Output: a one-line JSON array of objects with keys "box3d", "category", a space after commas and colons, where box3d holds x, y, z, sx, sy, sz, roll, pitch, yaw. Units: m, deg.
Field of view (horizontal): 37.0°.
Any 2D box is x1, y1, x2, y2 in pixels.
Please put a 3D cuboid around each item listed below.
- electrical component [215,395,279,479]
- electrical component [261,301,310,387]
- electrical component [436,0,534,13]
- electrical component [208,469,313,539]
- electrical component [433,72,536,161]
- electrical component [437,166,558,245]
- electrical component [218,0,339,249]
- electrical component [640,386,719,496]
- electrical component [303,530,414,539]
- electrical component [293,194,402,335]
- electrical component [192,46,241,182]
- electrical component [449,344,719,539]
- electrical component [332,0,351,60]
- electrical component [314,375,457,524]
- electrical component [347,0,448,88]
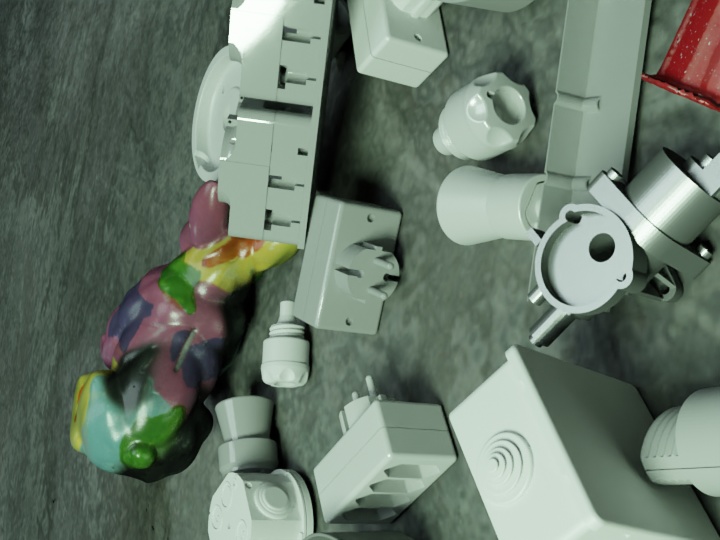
[{"box3d": [-0.085, 0.127, 0.807, 0.045, 0.045, 0.055, -40, 50, 50], "category": "electrical component"}, {"box3d": [-0.053, 0.053, 0.782, 0.035, 0.035, 0.061, -25, 59, 56], "category": "electrical component"}, {"box3d": [0.071, -0.195, 0.599, 0.099, 0.064, 0.099, -22, 64, 56], "category": "electrical component"}, {"box3d": [-0.070, 0.181, 0.761, 0.080, 0.051, 0.080, -22, 64, 56], "category": "electrical component"}, {"box3d": [0.065, -0.082, 0.603, 0.062, 0.043, 0.043, -23, 63, 57], "category": "electrical component"}, {"box3d": [0.078, -0.034, 0.572, 0.065, 0.044, 0.044, 7, 89, 55], "category": "electrical component"}, {"box3d": [-0.053, -0.123, 0.721, 0.105, 0.060, 0.186, -85, 2, -64], "category": "electrical component"}, {"box3d": [0.147, 0.067, 0.423, 0.081, 0.043, 0.043, -21, 65, 57], "category": "electrical component"}, {"box3d": [0.003, 0.196, 0.611, 0.099, 0.064, 0.099, -3, 85, 47], "category": "electrical component"}, {"box3d": [0.000, 0.000, 0.690, 0.076, 0.047, 0.083, 22, 102, 59], "category": "electrical component"}, {"box3d": [-0.085, -0.118, 0.853, 0.108, 0.060, 0.108, -21, 65, 57], "category": "electrical component"}, {"box3d": [0.093, 0.088, 0.458, 0.048, 0.100, 0.099, -47, 43, 27], "category": "electrical component"}, {"box3d": [-0.050, -0.206, 0.822, 0.073, 0.052, 0.138, -46, 45, 46], "category": "electrical component"}, {"box3d": [0.009, 0.100, 0.649, 0.083, 0.047, 0.075, -53, 40, 40], "category": "electrical component"}, {"box3d": [0.032, -0.173, 0.679, 0.076, 0.047, 0.083, -40, 49, 48], "category": "electrical component"}]
